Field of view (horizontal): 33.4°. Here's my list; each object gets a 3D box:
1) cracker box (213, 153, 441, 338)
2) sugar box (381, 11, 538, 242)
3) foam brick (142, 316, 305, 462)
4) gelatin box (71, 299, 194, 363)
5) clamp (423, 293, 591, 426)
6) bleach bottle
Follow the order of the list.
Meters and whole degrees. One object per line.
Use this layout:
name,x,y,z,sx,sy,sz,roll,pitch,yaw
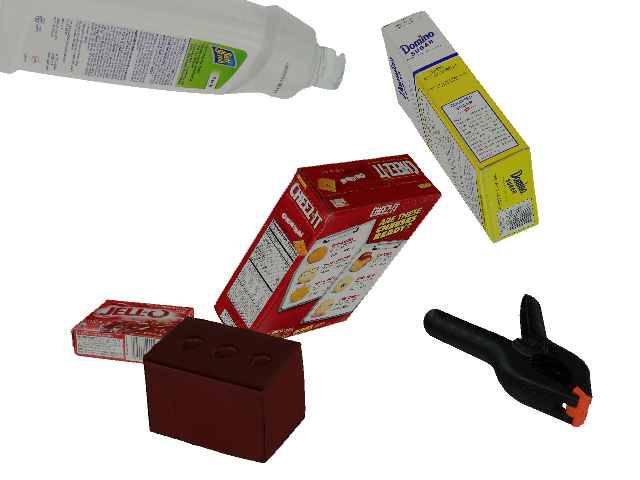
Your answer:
cracker box,0.003,0.011,1.111,0.163,0.072,0.214,-12,-34,-44
sugar box,0.107,-0.091,0.825,0.048,0.176,0.093,-23,-38,-2
foam brick,-0.054,0.084,0.608,0.078,0.051,0.052,11,27,21
gelatin box,-0.167,0.081,0.957,0.089,0.030,0.073,5,18,14
clamp,0.184,0.098,0.932,0.120,0.039,0.172,-18,39,-28
bleach bottle,-0.107,-0.146,0.786,0.250,0.068,0.103,10,-28,-14
